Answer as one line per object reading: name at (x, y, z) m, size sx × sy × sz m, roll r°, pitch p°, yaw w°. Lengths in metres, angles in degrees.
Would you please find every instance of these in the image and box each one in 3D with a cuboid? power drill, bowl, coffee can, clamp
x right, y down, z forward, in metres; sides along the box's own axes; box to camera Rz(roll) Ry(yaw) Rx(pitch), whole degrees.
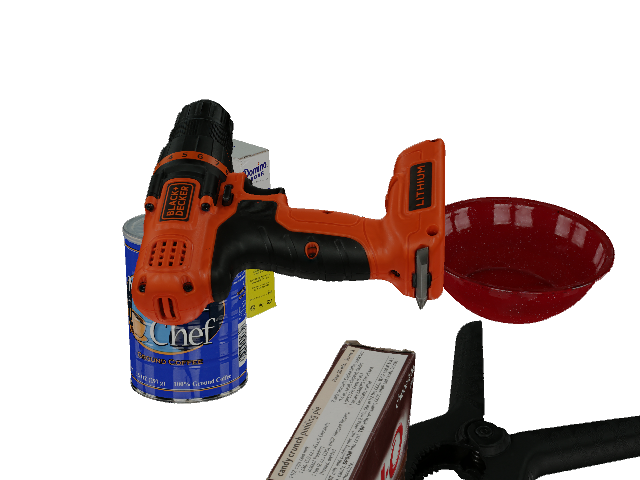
power drill at (-0.016, -0.024, 0.666) m, size 0.188 × 0.184 × 0.057 m, roll -1°, pitch -43°, yaw 6°
bowl at (0.160, 0.023, 0.895) m, size 0.162 × 0.055 × 0.162 m, roll 1°, pitch 29°, yaw -1°
coffee can at (-0.113, 0.053, 0.906) m, size 0.103 × 0.140 × 0.103 m, roll 0°, pitch 16°, yaw 0°
clamp at (0.098, 0.127, 0.676) m, size 0.209 × 0.036 × 0.165 m, roll -26°, pitch 39°, yaw -31°

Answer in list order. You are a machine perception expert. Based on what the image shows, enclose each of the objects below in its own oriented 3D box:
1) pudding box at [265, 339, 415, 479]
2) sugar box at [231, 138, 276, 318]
pudding box at (0.010, 0.110, 0.469) m, size 0.039 × 0.090 × 0.113 m, roll 10°, pitch 28°, yaw 13°
sugar box at (-0.093, -0.016, 1.115) m, size 0.048 × 0.176 × 0.093 m, roll -23°, pitch 29°, yaw -37°
